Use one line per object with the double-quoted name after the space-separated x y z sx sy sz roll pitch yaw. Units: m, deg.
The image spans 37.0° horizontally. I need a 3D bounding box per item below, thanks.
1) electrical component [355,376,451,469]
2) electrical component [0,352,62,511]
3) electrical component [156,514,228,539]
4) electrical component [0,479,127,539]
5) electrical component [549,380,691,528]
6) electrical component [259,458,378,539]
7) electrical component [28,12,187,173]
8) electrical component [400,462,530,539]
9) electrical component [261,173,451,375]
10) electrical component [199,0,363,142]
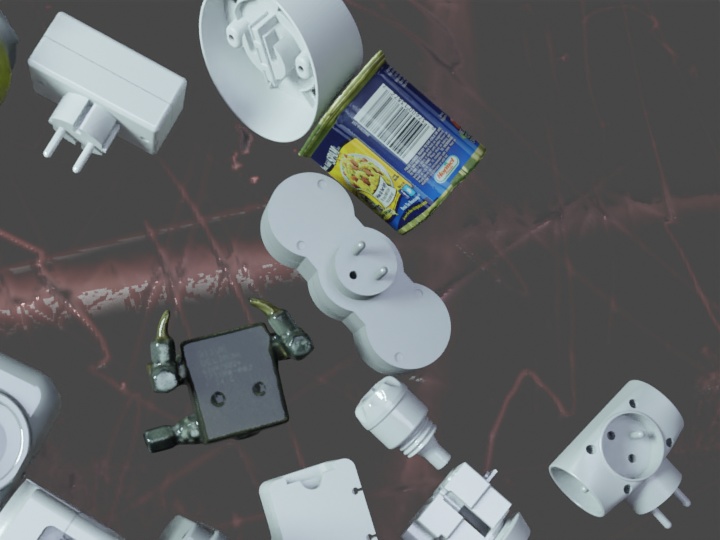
0.029 0.094 0.641 0.061 0.035 0.035 44 73 -3 "electrical component"
-0.204 0.094 0.576 0.054 0.059 0.095 27 74 -6 "electrical component"
-0.090 0.174 0.557 0.057 0.113 0.078 40 73 -5 "electrical component"
-0.186 0.187 0.545 0.062 0.089 0.150 33 74 -4 "electrical component"
0.170 0.122 0.660 0.077 0.044 0.079 -42 89 -17 "electrical component"
-0.020 0.156 0.605 0.050 0.056 0.089 -15 82 -15 "electrical component"
-0.157 -0.093 0.632 0.083 0.047 0.075 28 74 -5 "electrical component"
0.066 0.150 0.632 0.055 0.048 0.066 41 73 6 "electrical component"
0.000 0.000 0.633 0.052 0.074 0.138 -41 89 -17 "electrical component"
-0.049 -0.134 0.641 0.099 0.099 0.064 44 67 -1 "electrical component"
